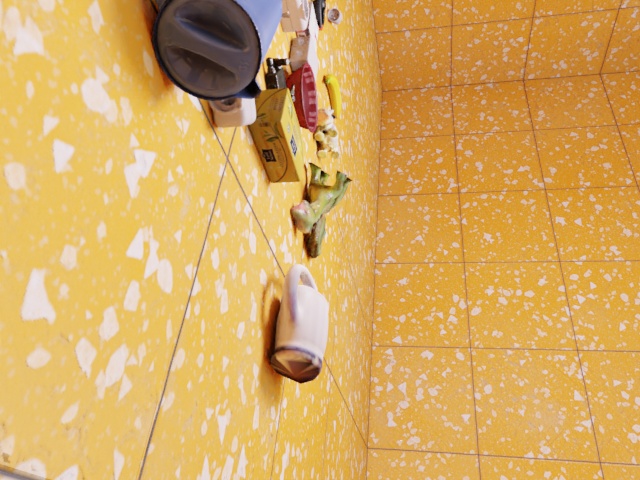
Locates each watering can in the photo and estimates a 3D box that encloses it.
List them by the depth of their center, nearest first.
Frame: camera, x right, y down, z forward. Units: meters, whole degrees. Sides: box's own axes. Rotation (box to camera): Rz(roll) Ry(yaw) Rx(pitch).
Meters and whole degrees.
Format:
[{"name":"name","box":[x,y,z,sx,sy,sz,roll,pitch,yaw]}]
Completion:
[{"name":"watering can","box":[-0.028,0.198,1.107,0.340,0.104,0.229,70,22,-54]}]

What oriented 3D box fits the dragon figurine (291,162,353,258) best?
[{"name":"dragon figurine","box":[0.004,-0.070,1.395,0.408,0.122,0.243,26,80,-75]}]
